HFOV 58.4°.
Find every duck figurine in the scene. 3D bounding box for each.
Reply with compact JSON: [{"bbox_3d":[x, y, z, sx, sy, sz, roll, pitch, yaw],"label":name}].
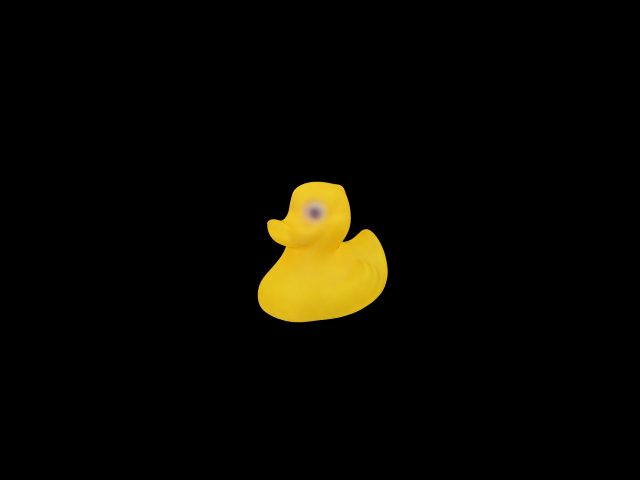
[{"bbox_3d":[0.004,0.001,0.400,0.105,0.086,0.077,-14,21,-40],"label":"duck figurine"}]
